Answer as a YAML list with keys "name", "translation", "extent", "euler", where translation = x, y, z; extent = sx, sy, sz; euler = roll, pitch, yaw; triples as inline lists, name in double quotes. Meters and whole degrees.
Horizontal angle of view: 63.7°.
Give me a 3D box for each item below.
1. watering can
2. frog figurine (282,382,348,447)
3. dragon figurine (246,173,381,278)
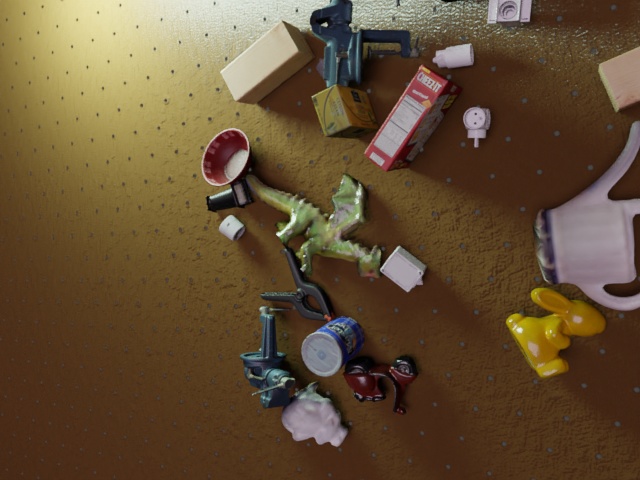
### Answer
- name: "watering can"
  translation: [0.522, -0.036, 0.977]
  extent: [0.223, 0.105, 0.346]
  euler: [-6, 95, 28]
- name: "frog figurine"
  translation: [-0.015, 0.457, 1.294]
  extent: [0.137, 0.121, 0.162]
  euler: [-42, 65, 5]
- name: "dragon figurine"
  translation: [0.004, -0.063, 1.254]
  extent: [0.242, 0.121, 0.414]
  euler: [-36, 77, 7]
